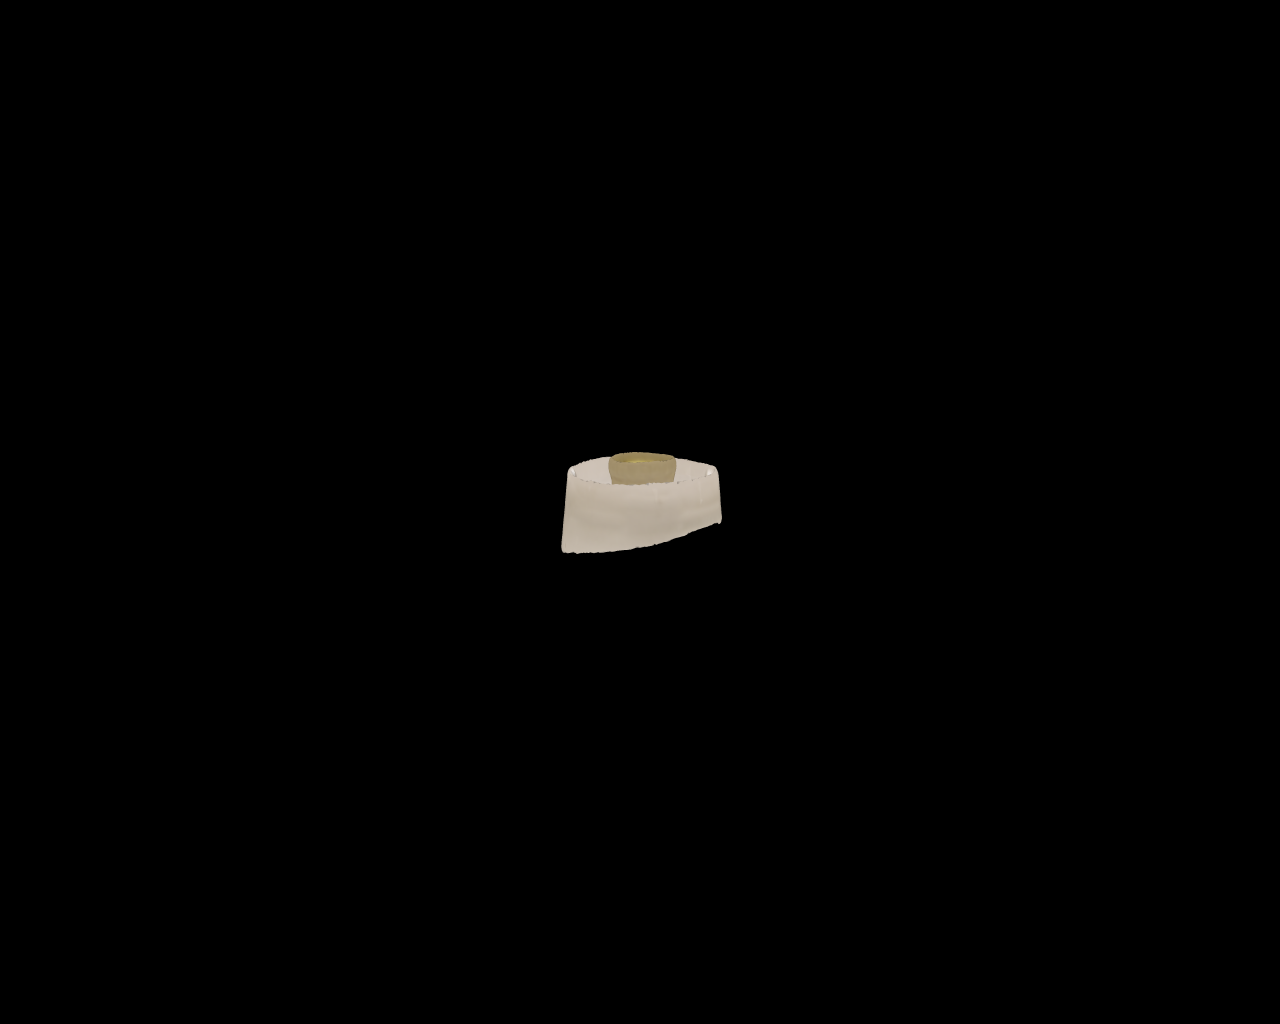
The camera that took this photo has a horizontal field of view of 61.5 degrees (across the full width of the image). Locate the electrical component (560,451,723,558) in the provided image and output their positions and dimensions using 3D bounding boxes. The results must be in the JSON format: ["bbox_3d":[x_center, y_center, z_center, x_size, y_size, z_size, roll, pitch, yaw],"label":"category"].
[{"bbox_3d":[0.001,-0.003,0.650,0.099,0.064,0.099,0,14,0],"label":"electrical component"}]
